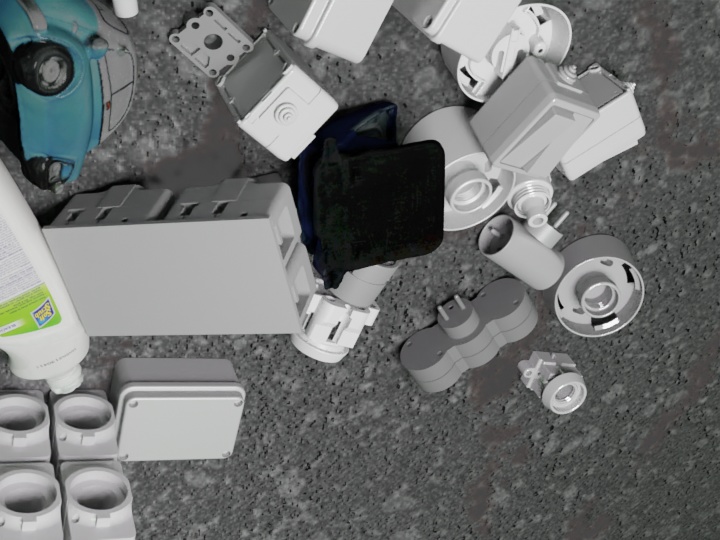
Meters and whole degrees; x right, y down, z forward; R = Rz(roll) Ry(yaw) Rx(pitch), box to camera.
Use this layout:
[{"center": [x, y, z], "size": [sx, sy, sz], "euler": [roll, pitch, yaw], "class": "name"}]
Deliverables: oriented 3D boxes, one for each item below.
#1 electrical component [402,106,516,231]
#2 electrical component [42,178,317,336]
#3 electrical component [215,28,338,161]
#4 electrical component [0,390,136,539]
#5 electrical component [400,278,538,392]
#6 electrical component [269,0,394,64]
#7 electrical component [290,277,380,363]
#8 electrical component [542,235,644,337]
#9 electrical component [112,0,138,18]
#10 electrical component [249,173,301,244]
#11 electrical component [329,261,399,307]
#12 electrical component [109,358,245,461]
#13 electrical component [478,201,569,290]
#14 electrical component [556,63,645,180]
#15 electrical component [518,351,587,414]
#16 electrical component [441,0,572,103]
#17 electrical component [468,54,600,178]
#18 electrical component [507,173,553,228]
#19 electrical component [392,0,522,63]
[{"center": [0.086, -0.086, 0.947], "size": [0.099, 0.064, 0.099], "euler": [-15, 140, -13], "class": "electrical component"}, {"center": [-0.137, -0.009, 0.845], "size": [0.186, 0.060, 0.105], "euler": [-2, 125, 17], "class": "electrical component"}, {"center": [-0.060, -0.129, 0.823], "size": [0.062, 0.096, 0.061], "euler": [-45, 127, 10], "class": "electrical component"}, {"center": [-0.253, 0.172, 0.886], "size": [0.105, 0.186, 0.060], "euler": [3, 120, -24], "class": "electrical component"}, {"center": [0.099, 0.053, 1.035], "size": [0.138, 0.052, 0.073], "euler": [-34, 128, 2], "class": "electrical component"}, {"center": [-0.012, -0.221, 0.794], "size": [0.057, 0.078, 0.113], "euler": [15, 115, -33], "class": "electrical component"}, {"center": [-0.029, 0.046, 0.976], "size": [0.078, 0.058, 0.057], "euler": [15, 112, -29], "class": "electrical component"}, {"center": [0.233, 0.016, 1.073], "size": [0.099, 0.064, 0.099], "euler": [-3, 117, -5], "class": "electrical component"}, {"center": [-0.169, -0.210, 0.760], "size": [0.048, 0.048, 0.062], "euler": [-12, 132, -15], "class": "electrical component"}, {"center": [-0.094, -0.039, 0.888], "size": [0.077, 0.065, 0.047], "euler": [-13, 125, -11], "class": "electrical component"}, {"center": [0.000, 0.000, 0.960], "size": [0.055, 0.055, 0.047], "euler": [16, 118, -30], "class": "electrical component"}, {"center": [-0.167, 0.126, 0.972], "size": [0.113, 0.057, 0.078], "euler": [3, 120, -24], "class": "electrical component"}, {"center": [0.164, -0.030, 1.013], "size": [0.077, 0.043, 0.079], "euler": [31, 106, -34], "class": "electrical component"}, {"center": [0.205, -0.132, 0.951], "size": [0.096, 0.061, 0.061], "euler": [-32, 128, 0], "class": "electrical component"}, {"center": [0.204, 0.116, 1.117], "size": [0.066, 0.055, 0.048], "euler": [7, 119, -26], "class": "electrical component"}, {"center": [0.117, -0.183, 0.878], "size": [0.099, 0.064, 0.099], "euler": [-14, 131, -16], "class": "electrical component"}, {"center": [0.148, -0.126, 0.882], "size": [0.062, 0.061, 0.096], "euler": [10, 135, -40], "class": "electrical component"}, {"center": [0.153, -0.067, 0.969], "size": [0.048, 0.062, 0.048], "euler": [-6, 141, -5], "class": "electrical component"}, {"center": [0.078, -0.228, 0.807], "size": [0.056, 0.108, 0.108], "euler": [20, 112, -34], "class": "electrical component"}]
